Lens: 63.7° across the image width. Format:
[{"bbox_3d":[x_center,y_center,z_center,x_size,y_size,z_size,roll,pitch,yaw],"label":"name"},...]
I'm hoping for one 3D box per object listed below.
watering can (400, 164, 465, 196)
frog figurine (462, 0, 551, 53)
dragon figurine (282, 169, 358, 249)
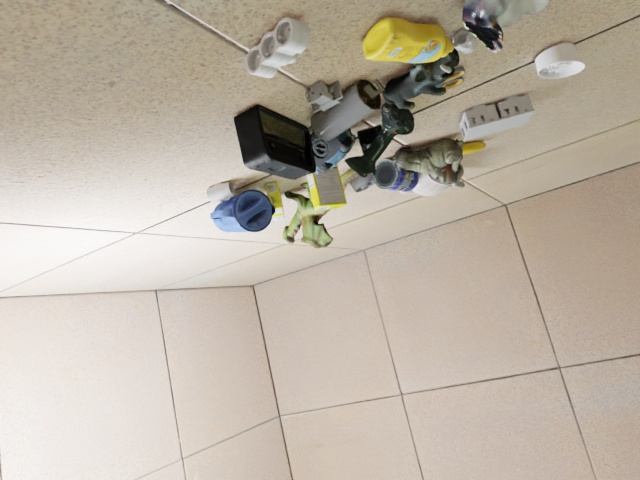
[{"bbox_3d":[0.464,-0.234,1.965,0.349,0.105,0.221,-8,167,-25],"label":"watering can"},{"bbox_3d":[0.331,-0.425,0.901,0.159,0.124,0.136,-53,150,8],"label":"frog figurine"},{"bbox_3d":[0.005,-0.090,1.790,0.406,0.246,0.122,-20,161,37],"label":"dragon figurine"}]
